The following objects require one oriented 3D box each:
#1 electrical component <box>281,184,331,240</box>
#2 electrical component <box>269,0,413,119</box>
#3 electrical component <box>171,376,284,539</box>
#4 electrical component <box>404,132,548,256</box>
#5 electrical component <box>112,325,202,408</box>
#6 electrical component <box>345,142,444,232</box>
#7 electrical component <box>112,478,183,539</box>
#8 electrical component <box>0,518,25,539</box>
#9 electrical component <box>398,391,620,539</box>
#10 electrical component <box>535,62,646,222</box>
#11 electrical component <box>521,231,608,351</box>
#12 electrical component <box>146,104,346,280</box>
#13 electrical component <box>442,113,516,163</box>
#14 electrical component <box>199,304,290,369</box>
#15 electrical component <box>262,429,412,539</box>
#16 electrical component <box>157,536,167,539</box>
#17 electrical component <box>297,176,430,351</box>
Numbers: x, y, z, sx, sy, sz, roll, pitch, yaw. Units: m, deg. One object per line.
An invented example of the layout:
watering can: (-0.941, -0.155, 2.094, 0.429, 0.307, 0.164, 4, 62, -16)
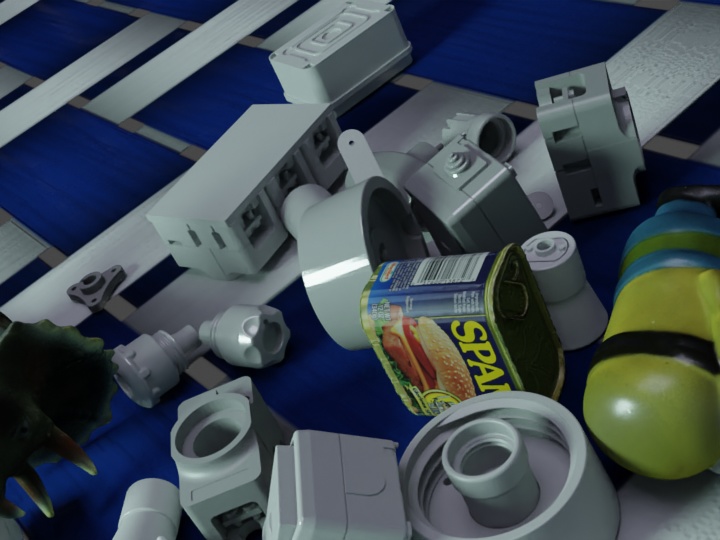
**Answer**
electrical component: (-0.024, -0.029, 0.797, 0.043, 0.043, 0.081, -32, 35, -9)
electrical component: (-0.016, -0.196, 1.000, 0.113, 0.057, 0.078, -39, 36, -18)
electrical component: (-0.076, 0.111, 0.633, 0.050, 0.055, 0.089, -23, 34, 5)
electrical component: (0.073, -0.037, 0.692, 0.061, 0.096, 0.061, -41, 40, -2)
electrical component: (-0.140, 0.062, 0.750, 0.062, 0.048, 0.048, -36, 35, -26)
electrical component: (0.042, -0.069, 0.806, 0.079, 0.044, 0.077, -41, 38, -21)
electrical component: (-0.123, 0.153, 0.623, 0.044, 0.044, 0.065, -18, 30, 11)
electrical component: (-0.228, 0.173, 0.660, 0.043, 0.043, 0.081, -35, 35, -13)
electrical component: (0.069, 0.108, 0.539, 0.108, 0.060, 0.108, -17, 35, 13)
electrical component: (0.156, -0.085, 0.714, 0.056, 0.089, 0.050, -14, 36, 17)
electrical component: (0.117, 0.010, 0.635, 0.044, 0.065, 0.044, -17, 35, 13)
electrical component: (-0.084, -0.065, 0.866, 0.089, 0.061, 0.150, 6, 45, 38)
electrical component: (0.090, -0.102, 0.824, 0.040, 0.040, 0.046, -39, 31, -19)
electrical component: (-0.083, 0.045, 0.737, 0.062, 0.043, 0.043, 2, 43, 37)
electrical component: (-0.020, 0.134, 0.536, 0.061, 0.096, 0.061, 9, 36, -13)
electrical component: (-0.089, 0.167, 0.548, 0.047, 0.076, 0.065, -4, 40, 28)
electrical component: (0.000, 0.000, 0.691, 0.060, 0.108, 0.108, -18, 35, 23)
